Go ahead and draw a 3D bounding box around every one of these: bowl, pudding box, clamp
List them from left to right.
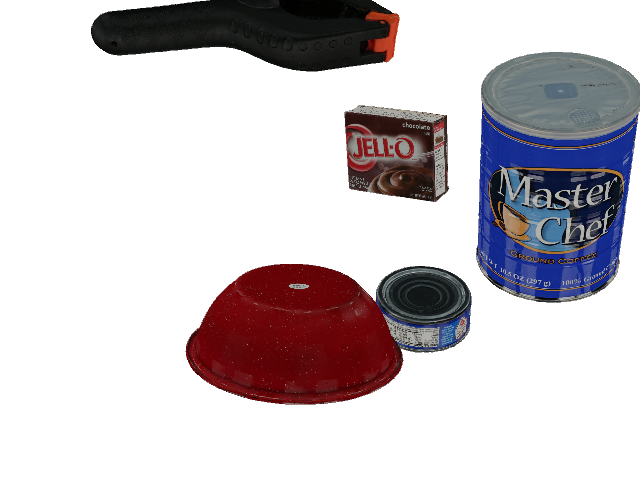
[{"bbox_3d":[-0.044,-0.129,0.620,0.171,0.120,0.039,17,-40,15],"label":"clamp"},{"bbox_3d":[-0.018,0.058,0.783,0.162,0.055,0.162,3,20,-1],"label":"bowl"},{"bbox_3d":[0.083,-0.096,1.160,0.114,0.090,0.039,10,27,30],"label":"pudding box"}]

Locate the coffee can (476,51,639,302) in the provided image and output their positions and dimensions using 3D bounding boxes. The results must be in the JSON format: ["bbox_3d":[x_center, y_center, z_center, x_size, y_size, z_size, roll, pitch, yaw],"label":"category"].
[{"bbox_3d":[0.160,-0.043,0.732,0.103,0.140,0.103,-3,38,2],"label":"coffee can"}]

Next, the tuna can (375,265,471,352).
[{"bbox_3d":[0.091,0.059,0.948,0.086,0.034,0.086,-1,34,0],"label":"tuna can"}]
